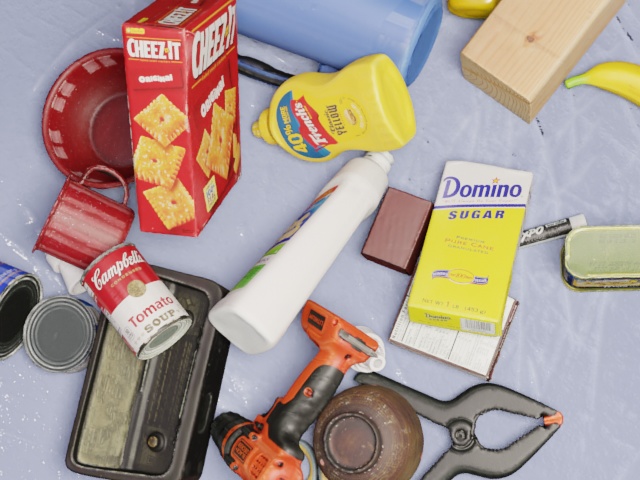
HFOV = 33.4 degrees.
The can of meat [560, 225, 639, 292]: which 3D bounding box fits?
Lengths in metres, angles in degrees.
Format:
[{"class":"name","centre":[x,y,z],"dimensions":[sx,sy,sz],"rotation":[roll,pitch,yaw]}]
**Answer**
[{"class":"can of meat","centre":[0.289,0.018,1.050],"dimensions":[0.102,0.084,0.057],"rotation":[-2,80,12]}]

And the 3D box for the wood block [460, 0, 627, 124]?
[{"class":"wood block","centre":[0.244,-0.237,1.100],"dimensions":[0.091,0.090,0.206],"rotation":[38,90,14]}]

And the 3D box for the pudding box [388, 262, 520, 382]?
[{"class":"pudding box","centre":[0.137,0.083,1.095],"dimensions":[0.114,0.039,0.090],"rotation":[20,84,17]}]

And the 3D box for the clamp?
[{"class":"clamp","centre":[0.137,0.189,1.078],"dimensions":[0.210,0.036,0.164],"rotation":[-20,78,12]}]

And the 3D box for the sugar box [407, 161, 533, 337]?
[{"class":"sugar box","centre":[0.153,0.006,1.072],"dimensions":[0.093,0.048,0.176],"rotation":[10,64,14]}]

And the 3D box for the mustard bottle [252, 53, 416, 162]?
[{"class":"mustard bottle","centre":[0.003,-0.131,1.125],"dimensions":[0.192,0.058,0.096],"rotation":[-6,116,40]}]

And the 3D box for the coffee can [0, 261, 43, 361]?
[{"class":"coffee can","centre":[-0.394,0.061,1.179],"dimensions":[0.140,0.102,0.103],"rotation":[20,85,14]}]

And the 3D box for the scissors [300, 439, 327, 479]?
[{"class":"scissors","centre":[-0.008,0.292,1.102],"dimensions":[0.096,0.016,0.202],"rotation":[9,82,15]}]

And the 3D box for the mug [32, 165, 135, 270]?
[{"class":"mug","centre":[-0.245,-0.023,1.139],"dimensions":[0.081,0.093,0.117],"rotation":[26,86,-13]}]

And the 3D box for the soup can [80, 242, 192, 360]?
[{"class":"soup can","centre":[-0.186,0.062,1.079],"dimensions":[0.068,0.068,0.102],"rotation":[-41,76,3]}]

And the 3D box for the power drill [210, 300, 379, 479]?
[{"class":"power drill","centre":[-0.031,0.155,1.064],"dimensions":[0.057,0.185,0.187],"rotation":[33,85,-26]}]

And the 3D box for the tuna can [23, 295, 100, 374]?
[{"class":"tuna can","centre":[-0.282,0.105,1.183],"dimensions":[0.086,0.033,0.086],"rotation":[-2,80,12]}]

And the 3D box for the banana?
[{"class":"banana","centre":[0.346,-0.124,1.089],"dimensions":[0.198,0.037,0.070],"rotation":[43,106,16]}]

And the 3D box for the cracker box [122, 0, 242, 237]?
[{"class":"cracker box","centre":[-0.131,-0.134,1.078],"dimensions":[0.072,0.164,0.214],"rotation":[6,118,11]}]

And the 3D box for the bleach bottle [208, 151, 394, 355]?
[{"class":"bleach bottle","centre":[-0.007,0.001,1.100],"dimensions":[0.068,0.103,0.250],"rotation":[42,67,-8]}]

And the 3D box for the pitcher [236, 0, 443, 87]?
[{"class":"pitcher","centre":[-0.001,-0.242,1.142],"dimensions":[0.243,0.149,0.145],"rotation":[25,68,12]}]

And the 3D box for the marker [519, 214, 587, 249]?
[{"class":"marker","centre":[0.215,-0.002,1.102],"dimensions":[0.121,0.020,0.020],"rotation":[-16,78,9]}]

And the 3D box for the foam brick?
[{"class":"foam brick","centre":[0.083,-0.009,1.114],"dimensions":[0.051,0.053,0.078],"rotation":[22,85,15]}]

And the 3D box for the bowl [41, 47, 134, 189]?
[{"class":"bowl","centre":[-0.228,-0.131,1.200],"dimensions":[0.162,0.055,0.162],"rotation":[-2,80,12]}]
